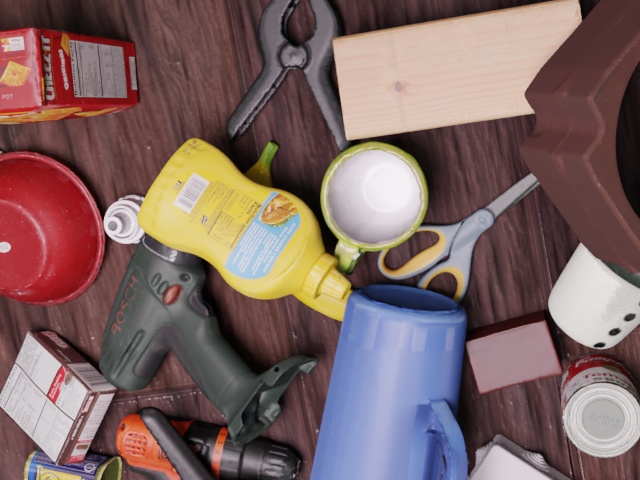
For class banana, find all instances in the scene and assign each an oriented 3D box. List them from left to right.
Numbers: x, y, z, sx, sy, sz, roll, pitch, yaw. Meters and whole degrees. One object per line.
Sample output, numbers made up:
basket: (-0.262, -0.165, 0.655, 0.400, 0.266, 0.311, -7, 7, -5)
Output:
banana: (-0.024, 0.007, 1.007, 0.070, 0.037, 0.198, -31, 91, 16)

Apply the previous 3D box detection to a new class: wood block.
wood block: (0.124, -0.147, 0.927, 0.206, 0.090, 0.091, -7, 97, 13)

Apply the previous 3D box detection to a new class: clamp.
clamp: (-0.108, 0.270, 1.007, 0.210, 0.036, 0.165, 27, 100, -2)
clamp: (-0.031, -0.162, 0.984, 0.120, 0.039, 0.171, -2, 92, 5)

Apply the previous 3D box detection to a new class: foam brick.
foam brick: (0.176, 0.101, 0.971, 0.078, 0.051, 0.053, -16, 93, 14)

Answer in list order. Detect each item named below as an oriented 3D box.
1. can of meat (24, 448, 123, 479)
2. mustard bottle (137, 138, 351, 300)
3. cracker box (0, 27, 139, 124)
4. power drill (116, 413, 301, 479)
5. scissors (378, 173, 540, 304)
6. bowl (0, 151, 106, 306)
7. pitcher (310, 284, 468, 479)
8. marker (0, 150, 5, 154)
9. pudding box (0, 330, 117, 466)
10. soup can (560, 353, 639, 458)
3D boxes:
can of meat: (-0.253, 0.264, 1.083, 0.084, 0.057, 0.102, 8, 100, 12)
mustard bottle: (-0.057, -0.004, 0.928, 0.192, 0.058, 0.096, 31, 81, 13)
cracker box: (-0.276, -0.140, 0.949, 0.164, 0.213, 0.072, -4, 97, 12)
power drill: (-0.120, 0.272, 1.057, 0.184, 0.057, 0.188, 11, 98, 9)
scissors: (0.151, 0.001, 0.980, 0.202, 0.016, 0.096, -23, 94, 15)
bowl: (-0.294, -0.003, 1.042, 0.162, 0.055, 0.162, 5, 108, 16)
pitcher: (0.068, 0.171, 0.953, 0.149, 0.145, 0.243, 10, 101, 12)
marker: (-0.305, -0.071, 1.066, 0.121, 0.020, 0.020, 30, 103, 7)
pudding box: (-0.264, 0.155, 1.060, 0.114, 0.039, 0.090, 35, 106, 33)
soup can: (0.246, 0.144, 0.935, 0.068, 0.102, 0.068, 2, 98, 12)
